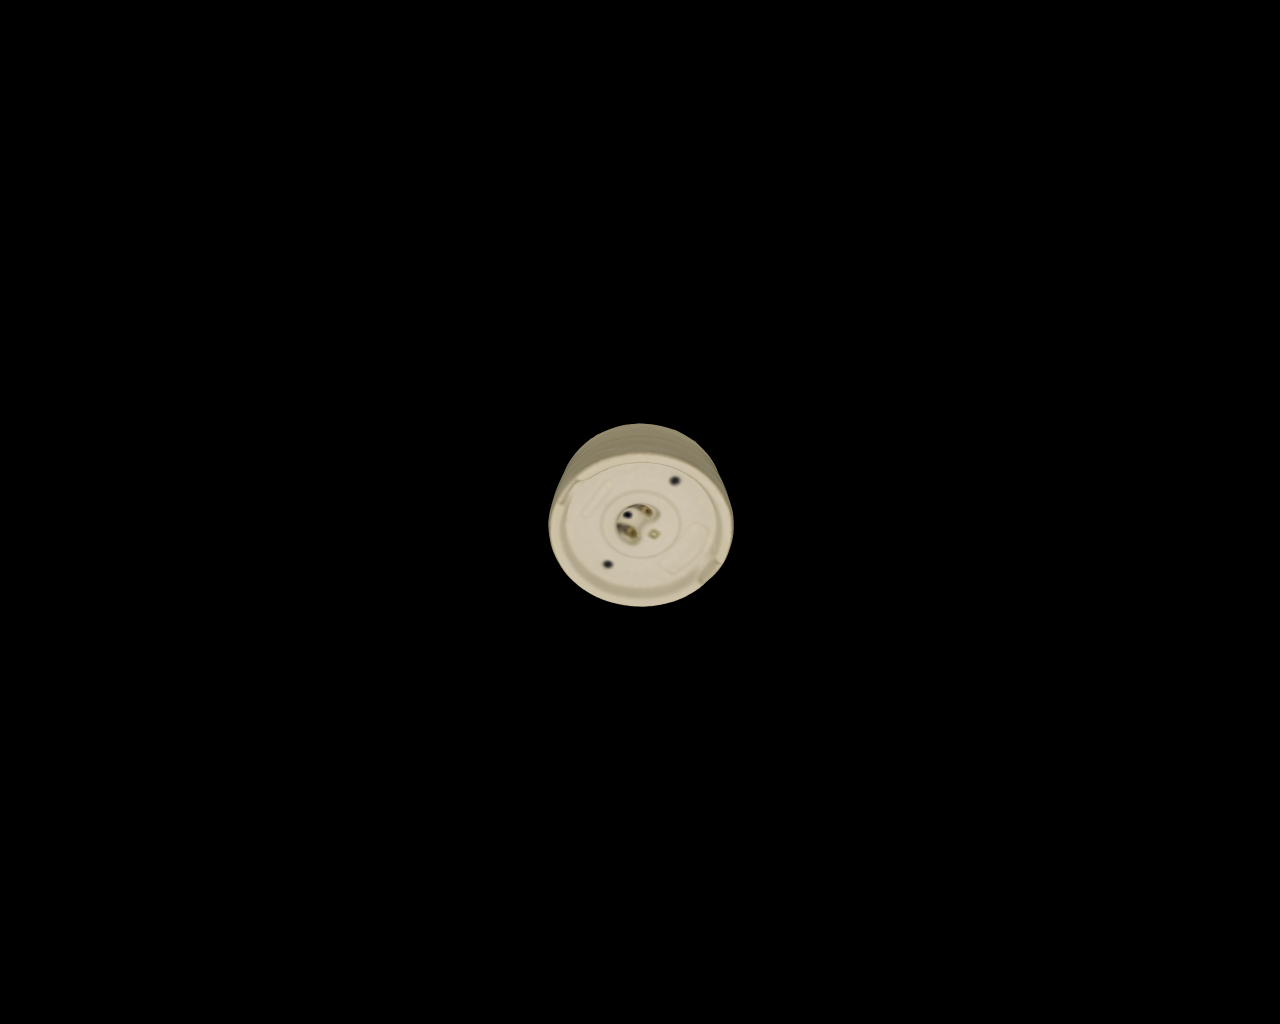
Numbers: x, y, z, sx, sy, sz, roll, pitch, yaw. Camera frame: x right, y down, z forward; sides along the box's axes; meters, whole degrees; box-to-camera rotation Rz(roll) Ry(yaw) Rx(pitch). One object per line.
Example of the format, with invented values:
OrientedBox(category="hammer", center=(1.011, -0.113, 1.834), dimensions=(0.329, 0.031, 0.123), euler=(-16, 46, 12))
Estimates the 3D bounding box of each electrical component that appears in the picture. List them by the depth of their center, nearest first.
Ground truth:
OrientedBox(category="electrical component", center=(0.001, -0.003, 0.650), dimensions=(0.108, 0.108, 0.060), euler=(0, 31, 0))
